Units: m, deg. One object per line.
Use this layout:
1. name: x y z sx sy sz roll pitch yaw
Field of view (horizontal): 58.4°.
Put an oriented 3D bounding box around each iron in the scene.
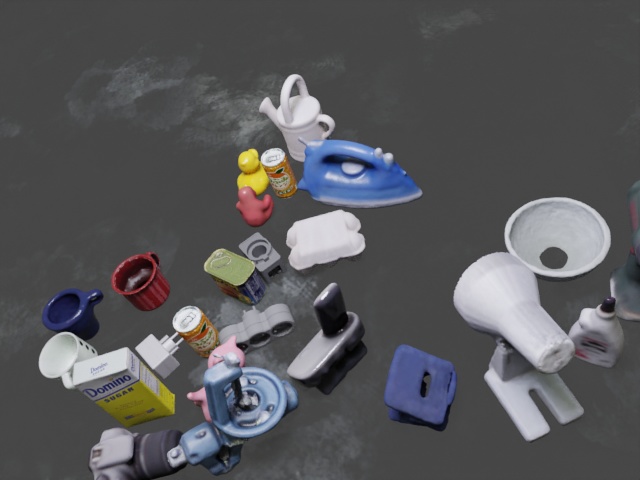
1. iron: 0.076 -0.149 1.158 0.257 0.142 0.119 8 56 22

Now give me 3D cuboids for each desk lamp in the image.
1. desk lamp: 0.290 0.148 0.821 0.118 0.214 0.202 -26 51 -4

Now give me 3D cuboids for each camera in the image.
1. camera: -0.285 0.359 0.902 0.136 0.101 0.143 -16 51 5

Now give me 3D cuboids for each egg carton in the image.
1. egg carton: 0.010 0.004 1.107 0.150 0.069 0.107 -16 51 4

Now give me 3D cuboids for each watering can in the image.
1. watering can: -0.052 -0.272 1.255 0.172 0.194 0.101 -4 53 14

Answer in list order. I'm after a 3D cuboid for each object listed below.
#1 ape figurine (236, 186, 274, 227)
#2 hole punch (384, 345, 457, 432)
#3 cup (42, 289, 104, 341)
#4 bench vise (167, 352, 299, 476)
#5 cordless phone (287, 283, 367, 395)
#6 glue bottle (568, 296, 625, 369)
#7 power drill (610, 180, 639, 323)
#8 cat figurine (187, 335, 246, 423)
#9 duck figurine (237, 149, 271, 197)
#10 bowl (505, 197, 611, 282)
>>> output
1. ape figurine: -0.142 -0.077 1.200 0.077 0.092 0.076 2 54 18
2. hole punch: 0.157 0.225 0.880 0.100 0.091 0.109 7 56 21
3. cup: -0.464 0.148 1.120 0.118 0.095 0.091 -31 51 -8
4. bench vise: -0.137 0.264 0.854 0.121 0.220 0.208 26 64 31
5. cordless phone: -0.001 0.153 0.921 0.093 0.185 0.148 28 66 32
6. glue bottle: 0.404 0.128 0.828 0.078 0.173 0.037 14 59 25
7. power drill: 0.490 0.033 0.853 0.075 0.209 0.229 2 54 18
8. cat figurine: -0.167 0.228 0.957 0.128 0.118 0.067 -43 54 -17
9. duck figurine: -0.154 -0.153 1.265 0.077 0.086 0.104 1 54 17
10. bowl: 0.402 0.012 0.982 0.167 0.075 0.167 -8 52 11
